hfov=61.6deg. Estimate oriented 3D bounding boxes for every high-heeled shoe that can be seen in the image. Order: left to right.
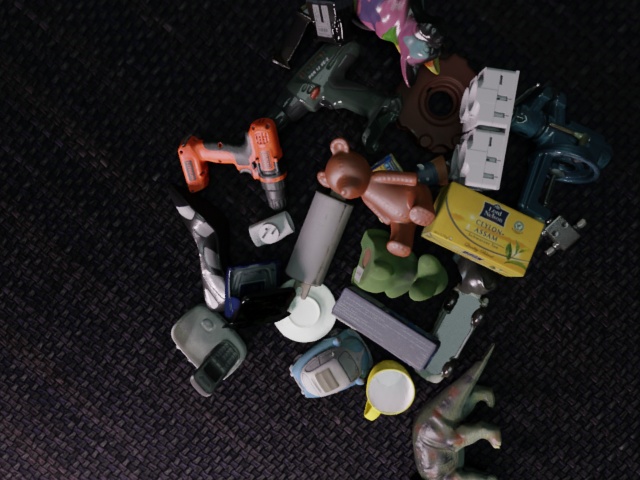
[{"bbox_3d":[-0.232,0.019,1.031,0.145,0.086,0.248,-44,91,16],"label":"high-heeled shoe"}]

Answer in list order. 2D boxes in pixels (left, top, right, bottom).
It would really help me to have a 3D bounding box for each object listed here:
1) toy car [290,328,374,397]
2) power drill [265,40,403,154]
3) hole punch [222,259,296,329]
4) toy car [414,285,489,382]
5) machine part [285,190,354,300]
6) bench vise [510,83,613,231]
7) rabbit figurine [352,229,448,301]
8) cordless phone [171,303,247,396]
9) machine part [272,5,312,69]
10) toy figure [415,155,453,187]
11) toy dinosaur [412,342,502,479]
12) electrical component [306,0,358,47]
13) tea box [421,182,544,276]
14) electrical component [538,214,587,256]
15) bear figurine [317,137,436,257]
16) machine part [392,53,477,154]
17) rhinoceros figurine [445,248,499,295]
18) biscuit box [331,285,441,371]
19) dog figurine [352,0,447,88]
[{"bbox_3d":[0.019,0.246,1.030,0.162,0.103,0.109,-28,94,5],"label":"toy car"},{"bbox_3d":[0.028,-0.237,0.960,0.207,0.086,0.232,37,93,26],"label":"power drill"},{"bbox_3d":[-0.119,0.101,0.999,0.092,0.142,0.115,59,142,31],"label":"hole punch"},{"bbox_3d":[0.249,0.178,1.030,0.073,0.056,0.201,28,97,7],"label":"toy car"},{"bbox_3d":[-0.002,-0.003,1.011,0.079,0.079,0.243,21,99,1],"label":"machine part"},{"bbox_3d":[0.392,-0.136,0.935,0.223,0.129,0.240,25,80,-19],"label":"bench vise"},{"bbox_3d":[0.164,0.052,0.983,0.170,0.159,0.121,13,89,-13],"label":"rabbit figurine"},{"bbox_3d":[-0.224,0.209,1.000,0.089,0.184,0.146,-40,94,12],"label":"cordless phone"},{"bbox_3d":[-0.041,-0.378,0.970,0.039,0.084,0.138,23,108,-23],"label":"machine part"},{"bbox_3d":[0.245,-0.128,0.988,0.155,0.058,0.064,-9,91,10],"label":"toy figure"},{"bbox_3d":[0.241,0.391,1.033,0.192,0.131,0.404,-1,91,3],"label":"toy dinosaur"},{"bbox_3d":[0.019,-0.390,0.895,0.048,0.075,0.119,-36,136,-27],"label":"electrical component"},{"bbox_3d":[0.266,-0.016,0.888,0.170,0.068,0.098,23,84,-2],"label":"tea box"},{"bbox_3d":[0.449,-0.017,1.006,0.094,0.021,0.063,-43,92,8],"label":"electrical component"},{"bbox_3d":[0.089,-0.079,0.908,0.196,0.132,0.120,24,132,-9],"label":"bear figurine"},{"bbox_3d":[0.219,-0.248,0.974,0.179,0.056,0.179,0,96,4],"label":"machine part"},{"bbox_3d":[0.262,0.009,0.975,0.073,0.112,0.190,-19,76,11],"label":"rhinoceros figurine"},{"bbox_3d":[0.124,0.163,1.006,0.203,0.059,0.062,32,99,17],"label":"biscuit box"},{"bbox_3d":[0.123,-0.366,0.913,0.108,0.192,0.219,-30,101,-31],"label":"dog figurine"}]
